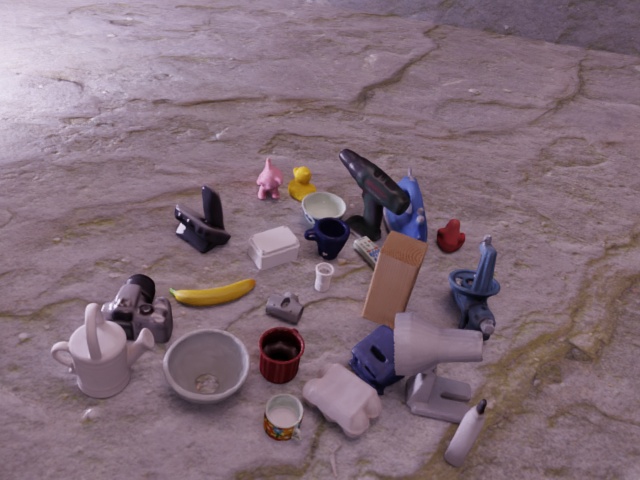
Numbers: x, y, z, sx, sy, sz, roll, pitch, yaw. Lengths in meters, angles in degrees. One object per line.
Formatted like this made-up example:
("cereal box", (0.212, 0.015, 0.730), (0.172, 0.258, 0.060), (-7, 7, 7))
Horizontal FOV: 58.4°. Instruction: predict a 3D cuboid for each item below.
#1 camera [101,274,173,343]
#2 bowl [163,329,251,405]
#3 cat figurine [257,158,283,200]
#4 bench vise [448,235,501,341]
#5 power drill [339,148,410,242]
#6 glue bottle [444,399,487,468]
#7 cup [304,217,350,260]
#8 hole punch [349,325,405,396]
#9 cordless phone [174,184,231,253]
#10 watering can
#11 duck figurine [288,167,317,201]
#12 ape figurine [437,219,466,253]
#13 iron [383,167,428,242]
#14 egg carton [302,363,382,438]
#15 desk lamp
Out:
("camera", (-0.379, 0.134, 1.214), (0.143, 0.101, 0.137), (7, 41, -4))
("bowl", (-0.220, 0.260, 1.123), (0.167, 0.075, 0.167), (6, 41, -5))
("cat figurine", (-0.139, -0.178, 1.607), (0.067, 0.118, 0.127), (-1, 42, -13))
("bench vise", (0.376, 0.111, 1.307), (0.122, 0.220, 0.207), (-8, 44, -20))
("power drill", (0.125, -0.108, 1.513), (0.229, 0.208, 0.076), (34, 46, 25))
("glue bottle", (0.277, 0.345, 1.055), (0.037, 0.173, 0.078), (27, 43, 18))
("cup", (0.013, 0.005, 1.447), (0.118, 0.095, 0.091), (-6, 43, -19))
("hole punch", (0.127, 0.249, 1.196), (0.101, 0.091, 0.108), (-21, 50, -31))
("cordless phone", (-0.290, -0.076, 1.407), (0.147, 0.185, 0.094), (29, 44, 21))
("watering can", (-0.403, 0.196, 1.066), (0.173, 0.194, 0.100), (-17, 48, -28))
("duck figurine", (-0.046, -0.166, 1.637), (0.078, 0.086, 0.104), (-19, 49, -30))
("ape figurine", (0.357, -0.018, 1.548), (0.077, 0.092, 0.076), (24, 43, 15))
("iron", (0.251, -0.076, 1.554), (0.119, 0.141, 0.258), (2, 41, -9))
("egg carton", (0.044, 0.313, 1.122), (0.150, 0.069, 0.107), (31, 45, 23))
("desk lamp", (0.225, 0.245, 1.128), (0.203, 0.213, 0.118), (12, 41, 2))
